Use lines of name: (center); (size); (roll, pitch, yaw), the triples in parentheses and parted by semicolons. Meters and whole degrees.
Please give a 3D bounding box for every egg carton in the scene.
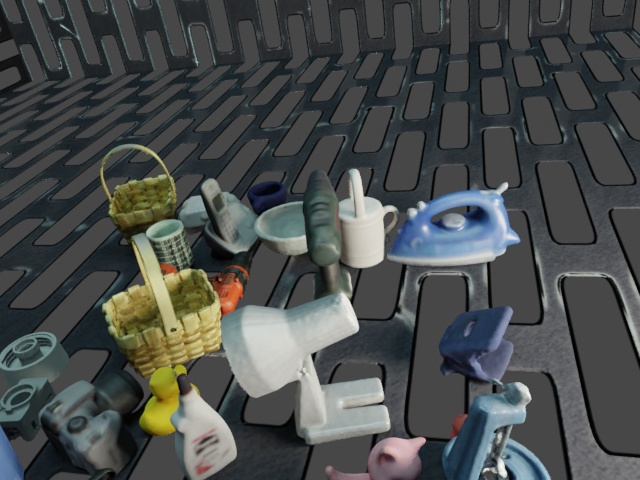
egg carton: (-0.268, -0.064, 1.393); (0.150, 0.069, 0.107); (-8, 31, 3)

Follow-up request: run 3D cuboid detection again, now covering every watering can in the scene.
watering can: (0.069, -0.047, 1.153); (0.173, 0.194, 0.100); (-20, 33, -17)

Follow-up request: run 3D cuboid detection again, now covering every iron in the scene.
iron: (0.255, -0.034, 1.133); (0.258, 0.142, 0.118); (-9, 31, 1)

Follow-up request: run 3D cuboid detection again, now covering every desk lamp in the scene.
desk lamp: (-0.017, 0.173, 0.794); (0.203, 0.214, 0.118); (-10, 31, -1)

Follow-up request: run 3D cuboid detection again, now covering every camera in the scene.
camera: (-0.325, 0.256, 0.849); (0.142, 0.101, 0.137); (14, 38, 34)

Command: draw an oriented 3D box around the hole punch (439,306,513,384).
hole punch: (0.238, 0.152, 0.879); (0.100, 0.091, 0.109); (10, 36, 29)

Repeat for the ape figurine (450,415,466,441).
ape figurine: (0.187, 0.256, 0.721); (0.078, 0.092, 0.075); (-29, 36, -30)

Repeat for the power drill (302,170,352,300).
power drill: (0.010, 0.004, 1.071); (0.075, 0.209, 0.229); (-8, 31, 2)

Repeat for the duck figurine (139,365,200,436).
duck figurine: (-0.235, 0.237, 0.871); (0.077, 0.086, 0.105); (11, 37, 31)

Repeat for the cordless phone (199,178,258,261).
cordless phone: (-0.200, -0.063, 1.261); (0.094, 0.185, 0.148); (3, 33, 20)

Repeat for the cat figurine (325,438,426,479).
cat figurine: (0.068, 0.281, 0.686); (0.127, 0.118, 0.067); (-8, 31, 2)

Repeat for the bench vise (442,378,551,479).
bench vise: (0.160, 0.256, 0.604); (0.208, 0.220, 0.121); (-23, 34, -22)

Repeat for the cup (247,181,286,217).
cup: (-0.123, -0.073, 1.343); (0.091, 0.095, 0.118); (2, 33, 18)

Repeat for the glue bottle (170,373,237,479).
glue bottle: (-0.163, 0.242, 0.757); (0.078, 0.173, 0.037); (-29, 36, -29)

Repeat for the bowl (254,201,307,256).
bowl: (-0.056, -0.015, 1.250); (0.167, 0.075, 0.167); (-7, 31, 4)
